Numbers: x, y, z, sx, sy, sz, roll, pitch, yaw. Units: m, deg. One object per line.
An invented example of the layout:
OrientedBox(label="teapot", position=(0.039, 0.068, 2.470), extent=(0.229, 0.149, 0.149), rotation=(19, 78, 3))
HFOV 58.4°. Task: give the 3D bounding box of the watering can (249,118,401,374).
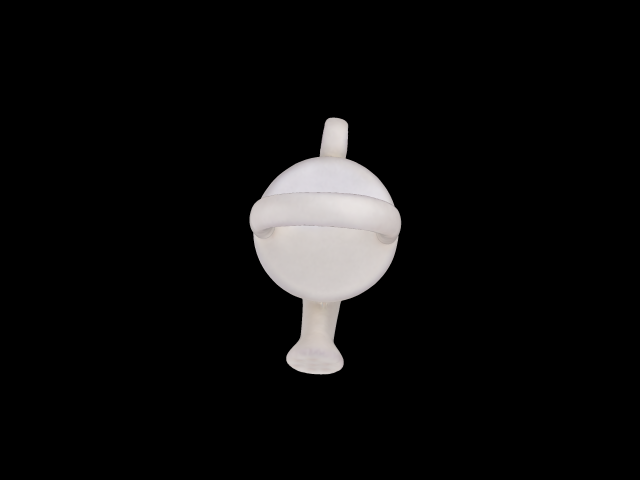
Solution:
OrientedBox(label="watering can", position=(0.006, 0.001, 0.400), extent=(0.101, 0.194, 0.173), rotation=(-17, 86, -1))
